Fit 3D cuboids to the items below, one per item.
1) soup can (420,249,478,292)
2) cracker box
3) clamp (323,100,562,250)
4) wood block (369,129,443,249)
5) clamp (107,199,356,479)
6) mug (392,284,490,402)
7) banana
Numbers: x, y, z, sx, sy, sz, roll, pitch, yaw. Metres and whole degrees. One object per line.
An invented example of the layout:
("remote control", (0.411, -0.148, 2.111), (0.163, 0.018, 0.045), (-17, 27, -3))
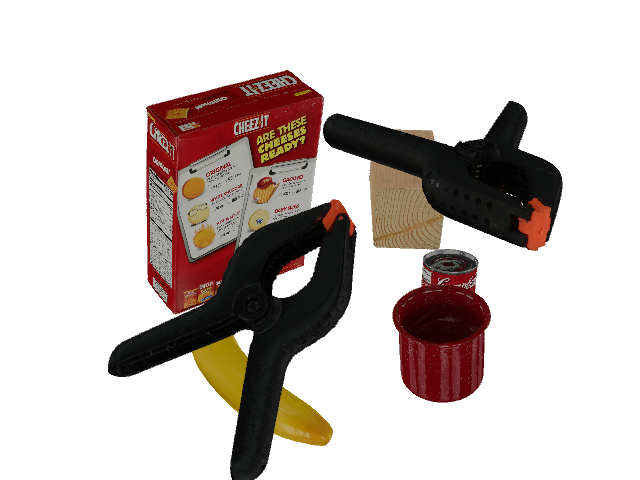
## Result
("soup can", (0.158, 0.071, 1.331), (0.068, 0.102, 0.068), (1, 24, -1))
("cracker box", (-0.090, -0.049, 1.065), (0.163, 0.214, 0.072), (-20, 45, -31))
("clamp", (0.096, -0.051, 0.745), (0.164, 0.036, 0.210), (-4, 27, -9))
("wood block", (0.117, -0.075, 1.481), (0.091, 0.090, 0.206), (2, 28, 0))
("clamp", (-0.032, 0.055, 0.627), (0.120, 0.171, 0.039), (45, -3, 21))
("mug", (0.121, 0.095, 1.044), (0.093, 0.081, 0.117), (7, 37, 17))
("banana", (-0.059, 0.103, 0.852), (0.069, 0.037, 0.198), (-8, 30, -23))
